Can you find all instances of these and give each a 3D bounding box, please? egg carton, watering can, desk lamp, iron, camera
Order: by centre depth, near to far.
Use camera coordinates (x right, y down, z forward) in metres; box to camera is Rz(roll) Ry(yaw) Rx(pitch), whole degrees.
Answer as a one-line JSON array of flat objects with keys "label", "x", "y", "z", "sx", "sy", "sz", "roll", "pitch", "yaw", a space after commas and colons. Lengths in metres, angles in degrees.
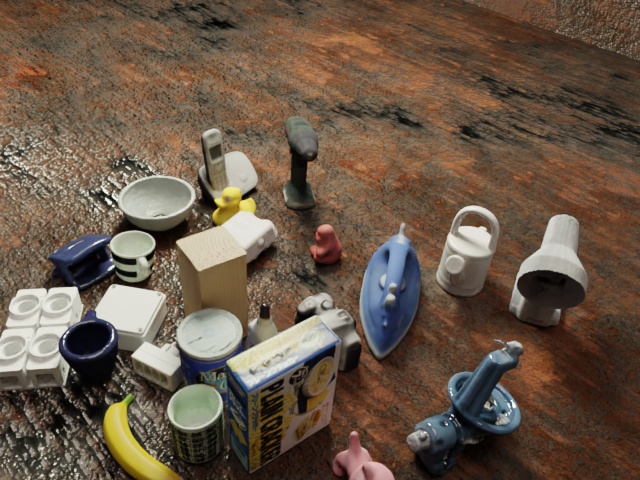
[{"label": "camera", "x": -0.012, "y": 0.171, "z": 1.025, "sx": 0.137, "sy": 0.101, "sz": 0.142, "roll": -19, "pitch": 46, "yaw": -26}, {"label": "iron", "x": 0.140, "y": 0.090, "z": 1.107, "sx": 0.118, "sy": 0.141, "sz": 0.258, "roll": 10, "pitch": 40, "yaw": 6}, {"label": "desk lamp", "x": 0.441, "y": 0.069, "z": 1.111, "sx": 0.117, "sy": 0.214, "sz": 0.203, "roll": 17, "pitch": 41, "yaw": 14}, {"label": "watering can", "x": 0.305, "y": 0.020, "z": 1.168, "sx": 0.101, "sy": 0.194, "sz": 0.173, "roll": 10, "pitch": 40, "yaw": 6}, {"label": "egg carton", "x": -0.166, "y": 0.001, "z": 1.233, "sx": 0.107, "sy": 0.069, "sz": 0.150, "roll": 24, "pitch": 43, "yaw": 21}]

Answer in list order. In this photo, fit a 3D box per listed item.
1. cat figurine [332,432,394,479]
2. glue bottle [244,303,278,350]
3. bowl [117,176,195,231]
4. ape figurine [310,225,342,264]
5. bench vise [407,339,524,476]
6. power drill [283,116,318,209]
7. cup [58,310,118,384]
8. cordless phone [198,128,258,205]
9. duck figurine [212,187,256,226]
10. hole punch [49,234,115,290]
[{"label": "cat figurine", "x": 0.066, "y": 0.339, "z": 0.822, "sx": 0.067, "sy": 0.118, "sz": 0.127, "roll": -8, "pitch": 42, "yaw": -15}, {"label": "glue bottle", "x": -0.094, "y": 0.167, "z": 0.963, "sx": 0.078, "sy": 0.173, "sz": 0.037, "roll": 29, "pitch": 46, "yaw": 26}, {"label": "bowl", "x": -0.364, "y": -0.071, "z": 1.291, "sx": 0.167, "sy": 0.075, "sz": 0.167, "roll": 3, "pitch": 40, "yaw": -3}, {"label": "ape figurine", "x": 0.011, "y": 0.004, "z": 1.232, "sx": 0.076, "sy": 0.092, "sz": 0.078, "roll": 17, "pitch": 41, "yaw": 14}, {"label": "bench vise", "x": 0.233, "y": 0.256, "z": 0.859, "sx": 0.121, "sy": 0.220, "sz": 0.208, "roll": 31, "pitch": 46, "yaw": 28}, {"label": "power drill", "x": -0.044, "y": -0.182, "z": 1.357, "sx": 0.076, "sy": 0.208, "sz": 0.229, "roll": -4, "pitch": 41, "yaw": -11}, {"label": "cup", "x": -0.383, "y": 0.186, "z": 0.969, "sx": 0.092, "sy": 0.095, "sz": 0.117, "roll": -7, "pitch": 41, "yaw": -14}, {"label": "cordless phone", "x": -0.221, "y": -0.188, "z": 1.361, "sx": 0.094, "sy": 0.185, "sz": 0.148, "roll": 29, "pitch": 45, "yaw": 25}, {"label": "duck figurine", "x": -0.197, "y": -0.083, "z": 1.316, "sx": 0.105, "sy": 0.086, "sz": 0.077, "roll": -19, "pitch": 45, "yaw": -26}, {"label": "hole punch", "x": -0.478, "y": 0.030, "z": 1.146, "sx": 0.100, "sy": 0.091, "sz": 0.109, "roll": 28, "pitch": 45, "yaw": 25}]
